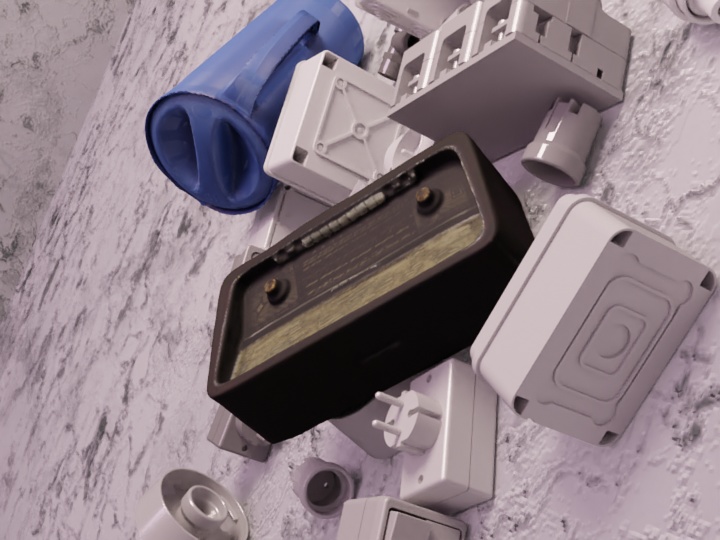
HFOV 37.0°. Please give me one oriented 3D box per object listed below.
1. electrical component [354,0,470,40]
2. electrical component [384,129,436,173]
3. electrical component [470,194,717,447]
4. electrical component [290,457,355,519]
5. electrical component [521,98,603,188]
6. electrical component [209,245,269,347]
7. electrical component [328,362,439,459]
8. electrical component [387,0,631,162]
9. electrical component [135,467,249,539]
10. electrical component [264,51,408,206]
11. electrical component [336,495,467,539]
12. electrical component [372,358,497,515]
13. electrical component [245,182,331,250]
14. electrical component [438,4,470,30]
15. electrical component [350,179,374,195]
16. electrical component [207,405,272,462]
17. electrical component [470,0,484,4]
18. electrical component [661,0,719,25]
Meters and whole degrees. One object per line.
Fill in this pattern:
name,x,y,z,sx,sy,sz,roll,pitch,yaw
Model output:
electrical component,0.055,-0.250,0.920,0.099,0.100,0.048,-66,12,2
electrical component,0.061,-0.101,0.839,0.077,0.044,0.079,5,72,65
electrical component,0.119,0.025,0.565,0.113,0.078,0.057,-61,28,12
electrical component,-0.030,0.160,0.800,0.040,0.040,0.046,-69,18,-5
electrical component,0.130,-0.081,0.686,0.046,0.040,0.040,-65,24,-9
electrical component,-0.073,0.034,0.931,0.048,0.100,0.099,138,149,-66
electrical component,0.015,0.080,0.778,0.099,0.064,0.099,-34,35,29
electrical component,0.099,-0.136,0.735,0.150,0.089,0.061,-22,50,58
electrical component,-0.145,0.220,0.918,0.064,0.099,0.099,-51,28,18
electrical component,-0.014,-0.115,0.927,0.056,0.109,0.108,-11,59,59
electrical component,0.020,0.189,0.641,0.061,0.062,0.096,-26,46,57
electrical component,0.040,0.097,0.664,0.047,0.076,0.083,-37,37,48
electrical component,-0.070,-0.024,1.019,0.061,0.062,0.096,-23,49,57
electrical component,0.072,-0.175,0.882,0.081,0.043,0.043,-41,35,44
electrical component,0.000,0.000,0.850,0.121,0.063,0.078,-58,25,18
electrical component,-0.092,0.132,0.941,0.077,0.047,0.065,8,76,65
electrical component,0.113,-0.225,0.850,0.046,0.040,0.040,-49,29,47
electrical component,0.197,-0.161,0.614,0.043,0.043,0.062,-54,28,27
